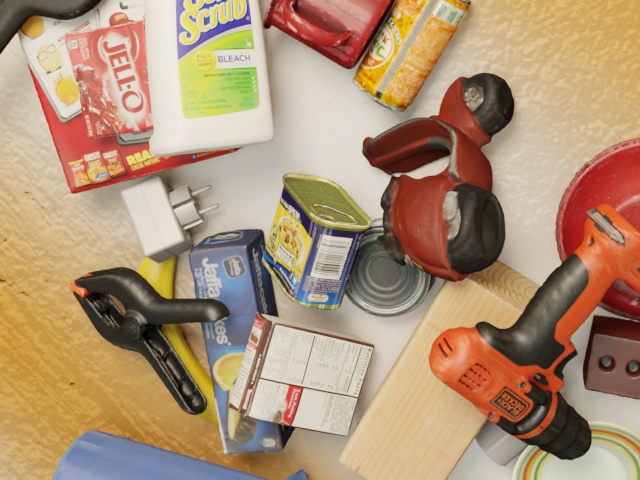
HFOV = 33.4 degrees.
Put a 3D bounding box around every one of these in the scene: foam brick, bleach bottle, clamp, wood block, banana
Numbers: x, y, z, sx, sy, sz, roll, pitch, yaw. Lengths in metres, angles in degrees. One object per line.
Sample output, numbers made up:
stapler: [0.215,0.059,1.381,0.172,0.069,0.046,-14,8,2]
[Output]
foam brick: [0.265,0.101,0.903,0.078,0.051,0.053,9,107,13]
bleach bottle: [-0.100,-0.197,0.848,0.102,0.068,0.251,-9,94,-23]
clamp: [-0.158,0.085,0.976,0.172,0.039,0.120,21,112,29]
wood block: [0.110,0.120,0.930,0.091,0.090,0.206,31,111,6]
clamp: [-0.244,-0.213,0.886,0.210,0.036,0.164,-4,103,15]
banana: [-0.136,0.090,1.015,0.070,0.037,0.198,-8,102,19]

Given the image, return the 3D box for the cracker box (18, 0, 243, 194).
cracker box: [-0.168,-0.164,0.937,0.164,0.072,0.214,-13,100,17]

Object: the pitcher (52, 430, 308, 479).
pitcher: [-0.136,0.277,1.015,0.243,0.149,0.145,16,114,14]

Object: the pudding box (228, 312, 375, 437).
pudding box: [-0.015,0.121,0.950,0.113,0.039,0.090,16,90,-31]

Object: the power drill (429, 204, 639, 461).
power drill: [0.200,0.078,0.827,0.184,0.057,0.188,35,103,-33]

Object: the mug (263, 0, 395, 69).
mug: [0.008,-0.187,0.861,0.081,0.117,0.093,31,123,0]

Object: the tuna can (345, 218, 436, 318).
tuna can: [0.060,0.025,0.947,0.086,0.033,0.086,4,106,14]

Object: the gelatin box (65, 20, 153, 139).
gelatin box: [-0.165,-0.134,0.887,0.073,0.030,0.089,-7,103,15]

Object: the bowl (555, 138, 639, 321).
bowl: [0.274,-0.001,0.872,0.162,0.055,0.162,4,106,14]

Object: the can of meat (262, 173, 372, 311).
can of meat: [-0.006,0.001,0.924,0.057,0.102,0.084,6,114,-27]
